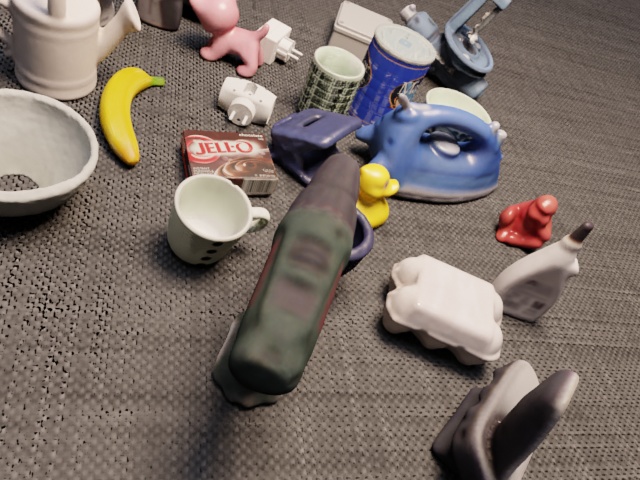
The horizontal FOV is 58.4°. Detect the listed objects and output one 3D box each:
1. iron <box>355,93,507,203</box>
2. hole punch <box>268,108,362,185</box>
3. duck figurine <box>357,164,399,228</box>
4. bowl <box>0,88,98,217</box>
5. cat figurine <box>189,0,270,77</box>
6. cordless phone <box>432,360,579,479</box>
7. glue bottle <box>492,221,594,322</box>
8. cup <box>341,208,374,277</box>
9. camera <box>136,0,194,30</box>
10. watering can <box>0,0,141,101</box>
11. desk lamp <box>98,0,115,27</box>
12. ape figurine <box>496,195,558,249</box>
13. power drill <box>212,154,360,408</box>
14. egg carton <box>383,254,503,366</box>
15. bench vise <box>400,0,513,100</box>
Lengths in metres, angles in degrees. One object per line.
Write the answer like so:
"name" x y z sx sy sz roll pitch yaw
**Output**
"iron" 0.192 -0.142 0.860 0.259 0.141 0.118 5 49 -21
"hole punch" -0.011 -0.146 0.803 0.101 0.091 0.109 39 46 12
"duck figurine" 0.056 -0.066 0.767 0.105 0.086 0.077 6 49 -21
"bowl" -0.326 -0.081 0.608 0.168 0.074 0.167 13 46 -14
"cat figurine" -0.140 -0.335 0.894 0.128 0.117 0.067 21 45 -6
"cordless phone" 0.204 0.166 0.557 0.094 0.185 0.148 38 46 11
"glue bottle" 0.286 0.037 0.721 0.078 0.173 0.037 21 45 -6
"cup" 0.006 0.002 0.675 0.092 0.095 0.118 17 45 -10
"camera" -0.214 -0.413 0.941 0.137 0.100 0.143 21 45 -7
"watering can" -0.316 -0.281 0.707 0.173 0.194 0.100 -19 61 -36
"desk lamp" -0.330 -0.403 0.797 0.203 0.213 0.118 34 45 7
"ape figurine" 0.317 -0.032 0.855 0.076 0.092 0.077 -26 65 -39
"power drill" -0.032 0.054 0.530 0.075 0.208 0.229 22 45 -5
"egg carton" 0.149 0.084 0.687 0.150 0.069 0.107 23 45 -5
"bench vise" 0.248 -0.383 1.047 0.207 0.219 0.121 22 45 -6
